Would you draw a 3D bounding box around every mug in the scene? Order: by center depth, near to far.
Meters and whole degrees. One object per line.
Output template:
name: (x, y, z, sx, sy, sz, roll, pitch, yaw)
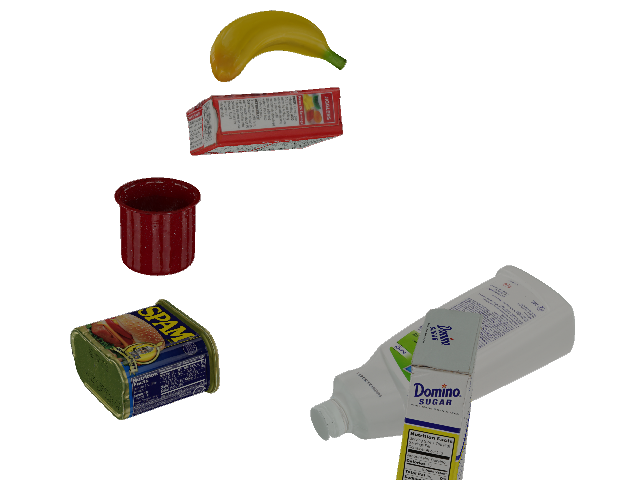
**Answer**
mug: (-0.186, -0.019, 1.182, 0.093, 0.081, 0.117, -15, 33, -33)

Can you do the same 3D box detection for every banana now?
banana: (-0.047, -0.182, 0.980, 0.070, 0.037, 0.197, 42, 32, 20)

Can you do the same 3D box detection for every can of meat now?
can of meat: (-0.144, 0.095, 0.864, 0.083, 0.057, 0.102, -16, 27, -33)

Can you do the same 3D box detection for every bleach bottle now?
bleach bottle: (0.100, 0.106, 0.937, 0.250, 0.068, 0.103, -22, 34, -25)

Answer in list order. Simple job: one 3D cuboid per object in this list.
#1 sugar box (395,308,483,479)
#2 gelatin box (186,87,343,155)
sugar box: (0.078, 0.144, 0.741, 0.048, 0.176, 0.093, 7, 22, 11)
gelatin box: (-0.035, -0.069, 0.620, 0.073, 0.030, 0.089, -6, 2, -16)
